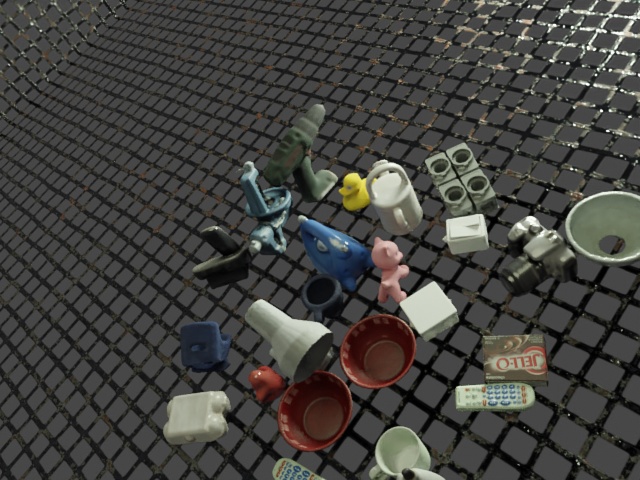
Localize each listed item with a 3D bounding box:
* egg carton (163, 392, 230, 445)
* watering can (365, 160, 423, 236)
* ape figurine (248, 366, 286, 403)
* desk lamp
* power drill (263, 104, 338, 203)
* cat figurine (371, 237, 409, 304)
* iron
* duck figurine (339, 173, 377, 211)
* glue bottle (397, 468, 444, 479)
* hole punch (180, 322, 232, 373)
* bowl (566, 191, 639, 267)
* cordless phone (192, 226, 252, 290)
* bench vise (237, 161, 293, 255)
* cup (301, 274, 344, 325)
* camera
[{"bbox_3d":[-0.267,0.387,1.240,0.150,0.070,0.107,-13,52,17],"label":"egg carton"},{"bbox_3d":[0.159,-0.108,1.311,0.101,0.195,0.172,-39,49,-4],"label":"watering can"},{"bbox_3d":[-0.120,0.302,1.215,0.076,0.092,0.078,2,58,28],"label":"ape figurine"},{"bbox_3d":[-0.055,0.213,1.168,0.202,0.214,0.118,29,72,38],"label":"desk lamp"},{"bbox_3d":[-0.036,-0.203,1.467,0.075,0.209,0.230,30,73,39],"label":"power drill"},{"bbox_3d":[0.146,0.059,1.246,0.067,0.118,0.128,-6,54,22],"label":"cat figurine"},{"bbox_3d":[0.012,0.005,1.335,0.119,0.142,0.257,-46,49,-10],"label":"iron"},{"bbox_3d":[0.093,-0.133,1.434,0.104,0.086,0.077,-37,48,-3],"label":"duck figurine"},{"bbox_3d":[0.161,0.404,0.947,0.078,0.174,0.037,-17,51,15],"label":"glue bottle"},{"bbox_3d":[-0.268,0.249,1.328,0.108,0.091,0.101,-10,53,20],"label":"hole punch"},{"bbox_3d":[0.570,-0.009,1.115,0.167,0.075,0.167,-13,52,17],"label":"bowl"},{"bbox_3d":[-0.266,0.031,1.424,0.147,0.186,0.094,-22,49,10],"label":"cordless phone"},{"bbox_3d":[-0.135,-0.076,1.415,0.121,0.220,0.207,-17,51,14],"label":"bench vise"},{"bbox_3d":[0.015,0.146,1.261,0.091,0.095,0.118,-9,53,21],"label":"cup"},{"bbox_3d":[0.415,0.037,1.140,0.137,0.101,0.142,-36,48,-2],"label":"camera"}]
